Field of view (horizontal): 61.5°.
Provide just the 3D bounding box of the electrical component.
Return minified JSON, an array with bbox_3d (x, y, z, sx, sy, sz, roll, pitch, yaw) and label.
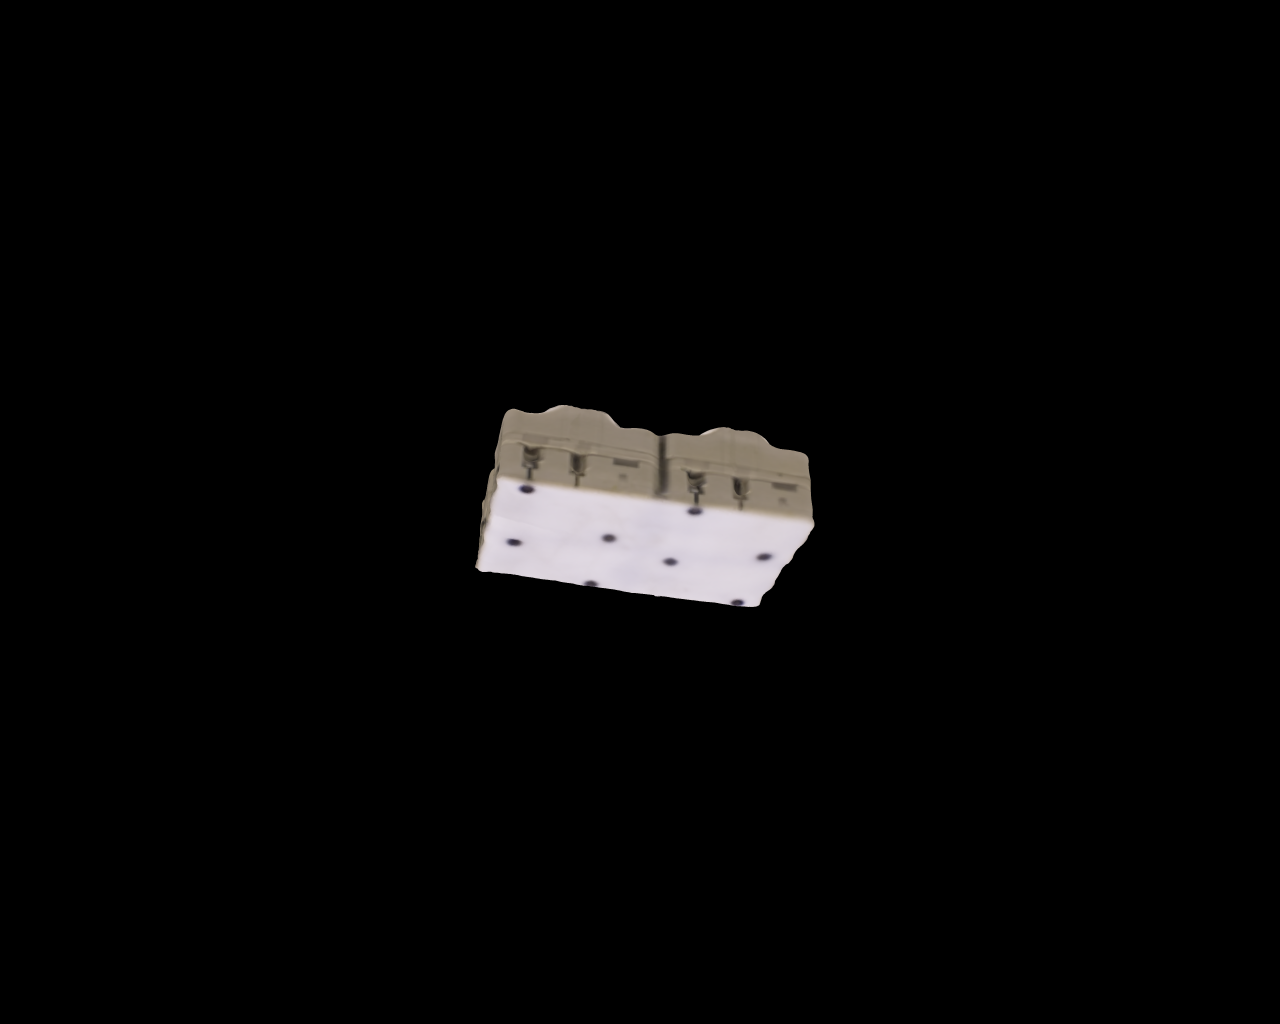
[{"bbox_3d":[0.001,-0.003,0.650,0.186,0.060,0.105,8,-35,-11],"label":"electrical component"}]
